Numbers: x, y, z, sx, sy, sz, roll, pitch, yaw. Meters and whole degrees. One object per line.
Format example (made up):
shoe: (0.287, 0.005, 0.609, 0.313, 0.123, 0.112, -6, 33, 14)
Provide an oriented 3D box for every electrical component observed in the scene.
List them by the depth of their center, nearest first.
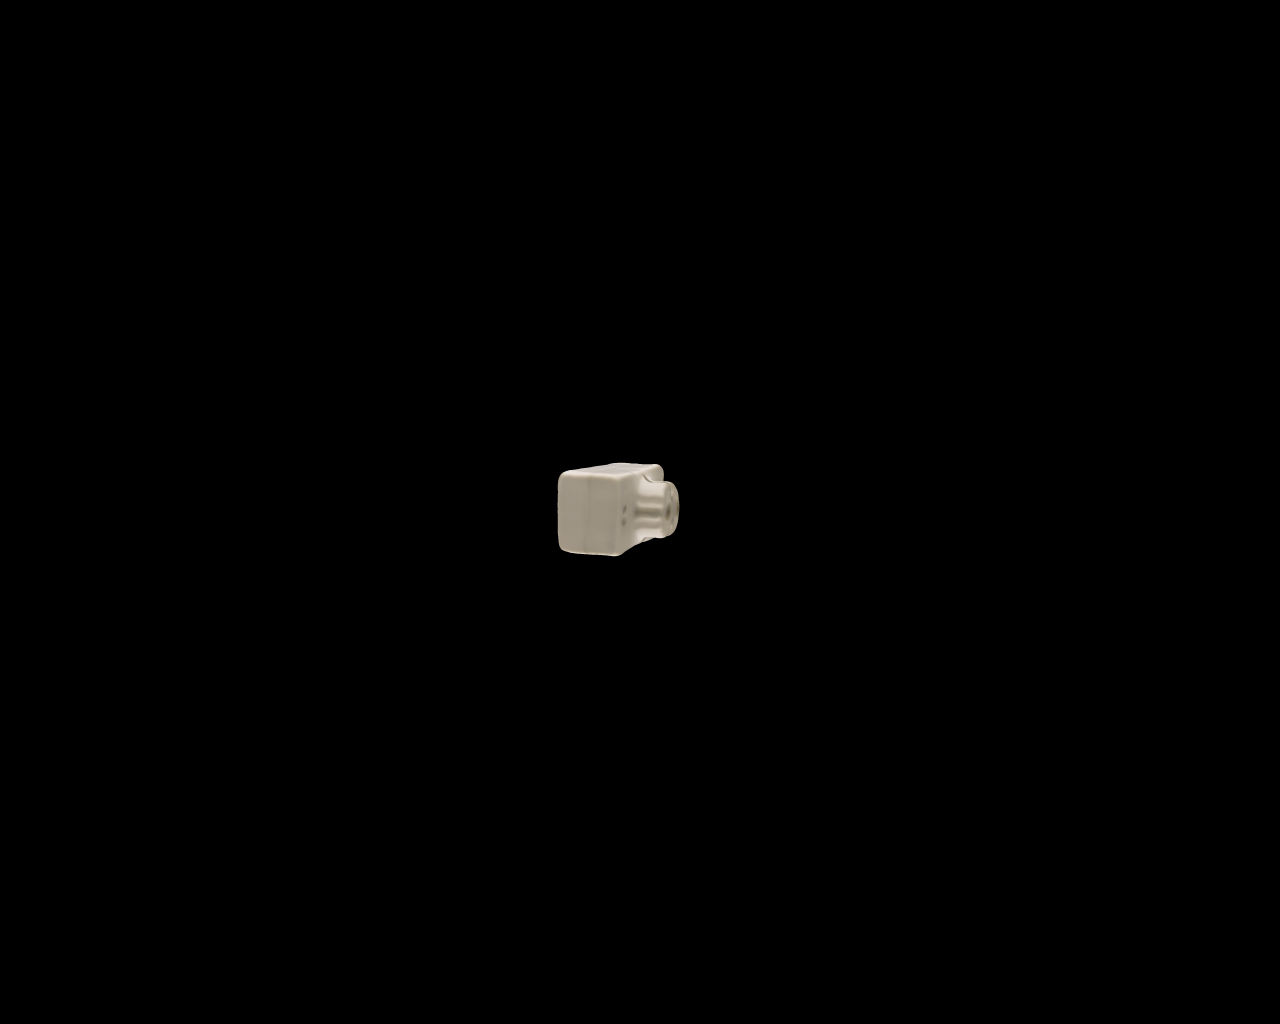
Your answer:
electrical component: (0.001, -0.003, 0.650, 0.076, 0.047, 0.083, 3, 8, 19)
